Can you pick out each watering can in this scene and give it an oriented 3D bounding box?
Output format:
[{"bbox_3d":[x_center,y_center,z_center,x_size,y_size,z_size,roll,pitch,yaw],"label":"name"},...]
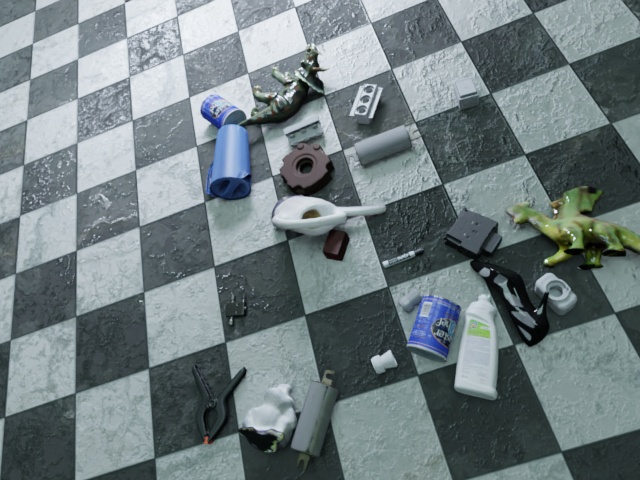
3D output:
[{"bbox_3d":[0.005,-0.076,1.517,0.349,0.103,0.225,-11,16,-32],"label":"watering can"}]

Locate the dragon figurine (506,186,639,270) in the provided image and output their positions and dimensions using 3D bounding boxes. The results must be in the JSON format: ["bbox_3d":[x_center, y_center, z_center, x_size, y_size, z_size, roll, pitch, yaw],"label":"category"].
[{"bbox_3d":[0.692,-0.047,1.318,0.410,0.248,0.119,0,-33,16],"label":"dragon figurine"}]

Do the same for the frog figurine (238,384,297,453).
[{"bbox_3d":[-0.125,0.455,1.331,0.137,0.121,0.163,-13,26,21],"label":"frog figurine"}]
